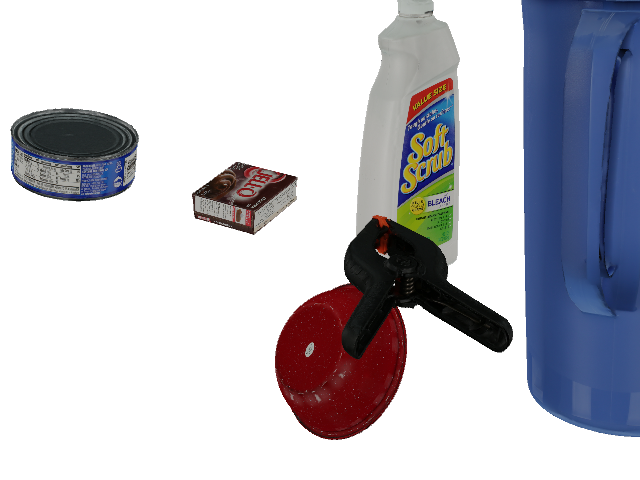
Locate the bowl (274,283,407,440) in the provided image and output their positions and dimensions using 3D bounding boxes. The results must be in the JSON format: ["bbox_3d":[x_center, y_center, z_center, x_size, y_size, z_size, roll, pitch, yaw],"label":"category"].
[{"bbox_3d":[0.006,0.112,1.054,0.162,0.162,0.055,0,-17,45],"label":"bowl"}]

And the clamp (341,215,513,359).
[{"bbox_3d":[0.072,0.034,0.791,0.120,0.039,0.171,8,31,-6],"label":"clamp"}]

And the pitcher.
[{"bbox_3d":[0.167,-0.018,0.575,0.149,0.243,0.145,-6,18,-15],"label":"pitcher"}]

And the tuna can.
[{"bbox_3d":[-0.170,-0.060,0.737,0.086,0.034,0.086,7,27,-4],"label":"tuna can"}]

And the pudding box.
[{"bbox_3d":[-0.093,-0.054,1.333,0.090,0.039,0.113,14,34,23],"label":"pudding box"}]

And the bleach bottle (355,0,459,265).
[{"bbox_3d":[0.077,-0.095,0.958,0.102,0.251,0.068,-14,24,-29],"label":"bleach bottle"}]
